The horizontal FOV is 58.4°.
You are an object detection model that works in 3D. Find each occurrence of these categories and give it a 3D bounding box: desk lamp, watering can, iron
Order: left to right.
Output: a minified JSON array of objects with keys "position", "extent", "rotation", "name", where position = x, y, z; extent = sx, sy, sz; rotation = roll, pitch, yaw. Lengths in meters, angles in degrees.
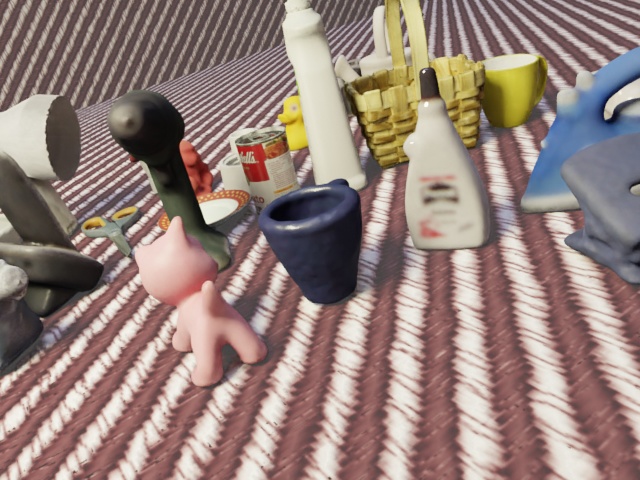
[{"position":[-0.433,-0.093,0.830],"extent":[0.203,0.214,0.118],"rotation":[-12,25,5],"name":"desk lamp"},{"position":[0.112,-0.301,0.993],"extent":[0.173,0.194,0.101],"rotation":[-14,24,2],"name":"watering can"},{"position":[0.314,-0.126,0.570],"extent":[0.258,0.142,0.118],"rotation":[-18,25,-6],"name":"iron"}]

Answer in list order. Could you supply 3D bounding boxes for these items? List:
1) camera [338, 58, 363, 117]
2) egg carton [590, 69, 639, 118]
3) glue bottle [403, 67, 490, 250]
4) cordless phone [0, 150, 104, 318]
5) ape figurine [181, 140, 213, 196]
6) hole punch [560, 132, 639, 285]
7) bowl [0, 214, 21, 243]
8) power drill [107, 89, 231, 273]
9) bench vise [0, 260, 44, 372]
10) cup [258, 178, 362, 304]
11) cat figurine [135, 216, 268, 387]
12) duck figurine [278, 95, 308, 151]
[{"position":[0.094,-0.320,1.158],"extent":[0.143,0.101,0.137],"rotation":[-10,25,11],"name":"camera"},{"position":[0.396,-0.179,0.724],"extent":[0.107,0.069,0.150],"rotation":[-14,24,2],"name":"egg carton"},{"position":[0.110,-0.073,0.531],"extent":[0.078,0.173,0.037],"rotation":[-4,26,22],"name":"glue bottle"},{"position":[-0.343,-0.016,0.648],"extent":[0.147,0.185,0.094],"rotation":[0,28,30],"name":"cordless phone"},{"position":[-0.201,-0.108,0.881],"extent":[0.075,0.092,0.078],"rotation":[3,30,33],"name":"ape figurine"},{"position":[0.262,-0.030,0.455],"extent":[0.109,0.091,0.101],"rotation":[-18,25,-8],"name":"hole punch"},{"position":[-0.466,0.032,0.750],"extent":[0.167,0.075,0.167],"rotation":[-12,24,6],"name":"bowl"},{"position":[-0.163,-0.064,0.623],"extent":[0.075,0.209,0.229],"rotation":[-17,25,-6],"name":"power drill"},{"position":[-0.373,0.021,0.543],"extent":[0.207,0.220,0.121],"rotation":[-14,24,2],"name":"bench vise"},{"position":[0.005,0.002,0.525],"extent":[0.091,0.095,0.118],"rotation":[-1,28,28],"name":"cup"},{"position":[-0.107,0.041,0.477],"extent":[0.067,0.118,0.127],"rotation":[-26,27,-23],"name":"cat figurine"},{"position":[-0.035,-0.217,1.026],"extent":[0.077,0.086,0.105],"rotation":[9,34,42],"name":"duck figurine"}]
